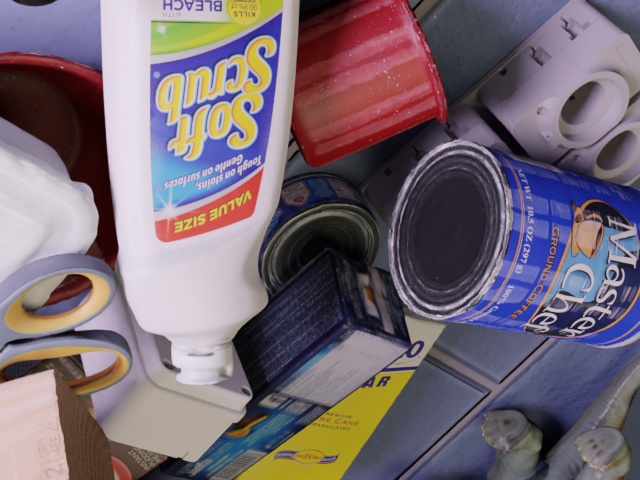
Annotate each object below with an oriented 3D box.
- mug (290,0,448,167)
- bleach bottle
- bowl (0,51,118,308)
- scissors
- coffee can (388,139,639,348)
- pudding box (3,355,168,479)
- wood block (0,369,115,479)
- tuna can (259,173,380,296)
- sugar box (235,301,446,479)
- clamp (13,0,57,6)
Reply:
[{"bbox_3d":[0.011,-0.101,0.586,0.081,0.093,0.117,-24,119,-1],"label":"mug"},{"bbox_3d":[-0.054,-0.055,0.526,0.102,0.068,0.251,-5,100,-23],"label":"bleach bottle"},{"bbox_3d":[-0.167,-0.039,0.567,0.162,0.055,0.162,-13,131,-16],"label":"bowl"},{"bbox_3d":[-0.179,0.044,0.491,0.201,0.016,0.096,4,124,-30],"label":"scissors"},{"bbox_3d":[0.126,0.005,0.629,0.140,0.103,0.103,11,121,-33],"label":"coffee can"},{"bbox_3d":[-0.168,0.123,0.693,0.090,0.039,0.113,-35,115,4],"label":"pudding box"},{"bbox_3d":[-0.207,0.146,0.513,0.206,0.090,0.091,-17,147,-1],"label":"wood block"},{"bbox_3d":[-0.005,0.001,0.695,0.086,0.034,0.086,-14,131,-16],"label":"tuna can"},{"bbox_3d":[0.007,0.109,0.782,0.093,0.048,0.176,14,121,-34],"label":"sugar box"},{"bbox_3d":[-0.075,-0.206,0.456,0.209,0.164,0.036,-31,180,-24],"label":"clamp"}]
